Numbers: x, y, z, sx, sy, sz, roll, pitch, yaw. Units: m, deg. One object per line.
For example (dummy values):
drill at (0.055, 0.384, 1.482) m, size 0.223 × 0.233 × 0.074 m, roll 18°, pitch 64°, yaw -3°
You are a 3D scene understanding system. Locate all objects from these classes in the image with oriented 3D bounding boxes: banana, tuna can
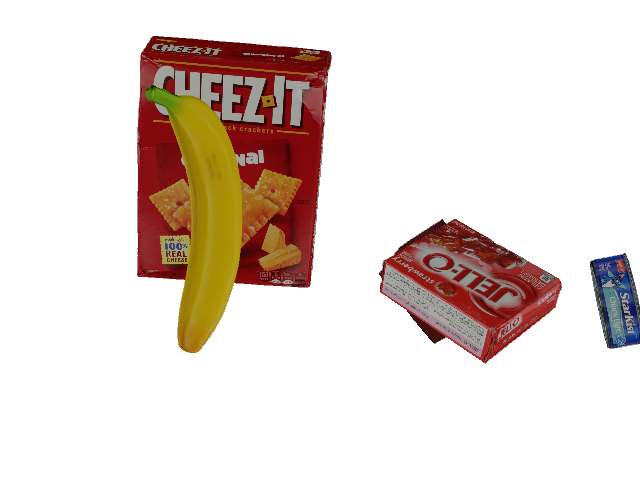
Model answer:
banana at (-0.085, -0.020, 0.755) m, size 0.069 × 0.198 × 0.037 m, roll -20°, pitch 24°, yaw -33°
tuna can at (0.275, 0.057, 0.990) m, size 0.034 × 0.086 × 0.086 m, roll -11°, pitch -2°, yaw 12°

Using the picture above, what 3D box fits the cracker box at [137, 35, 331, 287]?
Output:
cracker box at (-0.081, -0.067, 0.968) m, size 0.164 × 0.214 × 0.072 m, roll 5°, pitch 24°, yaw 0°

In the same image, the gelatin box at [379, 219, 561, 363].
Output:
gelatin box at (0.094, 0.029, 0.674) m, size 0.089 × 0.030 × 0.073 m, roll 33°, pitch 45°, yaw 32°

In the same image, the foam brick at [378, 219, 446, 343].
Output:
foam brick at (0.097, 0.034, 0.879) m, size 0.051 × 0.078 × 0.052 m, roll -34°, pitch 7°, yaw 36°
